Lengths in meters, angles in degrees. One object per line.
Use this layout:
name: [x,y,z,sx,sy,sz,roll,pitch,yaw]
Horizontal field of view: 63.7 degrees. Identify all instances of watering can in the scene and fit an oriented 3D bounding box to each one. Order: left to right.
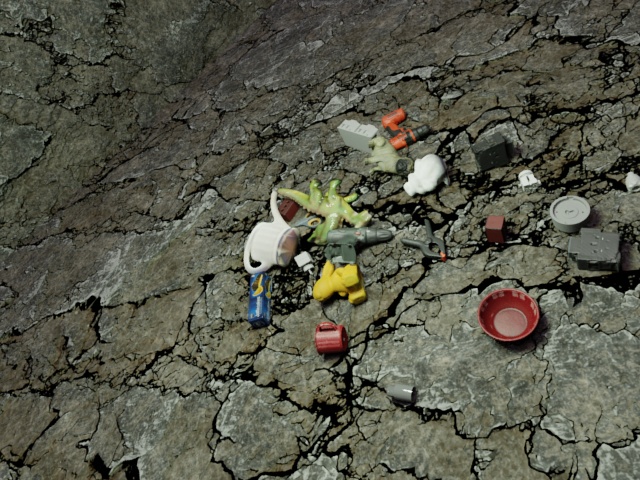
watering can: [-0.171,-0.025,1.955,0.225,0.102,0.352,9,71,35]

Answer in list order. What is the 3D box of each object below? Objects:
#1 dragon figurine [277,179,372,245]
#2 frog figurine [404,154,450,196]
dragon figurine: [0.006,-0.097,1.936,0.410,0.120,0.248,-1,61,23]
frog figurine: [0.372,-0.232,1.844,0.159,0.120,0.140,-18,65,-1]
